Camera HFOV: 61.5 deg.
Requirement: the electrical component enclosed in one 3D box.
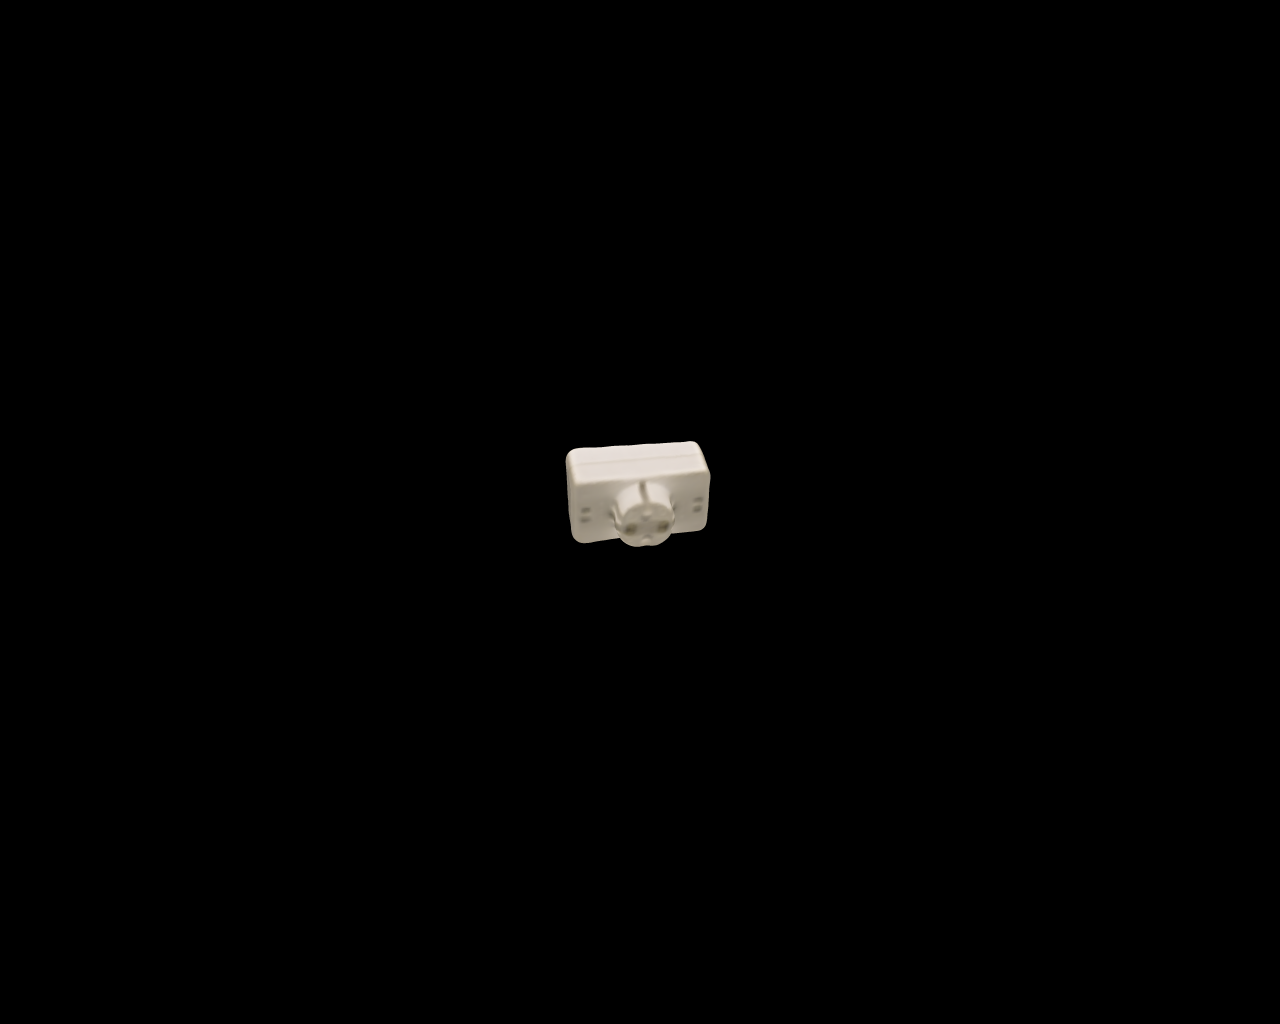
[{"bbox_3d":[0.001,-0.003,0.650,0.083,0.047,0.076,-5,36,-7],"label":"electrical component"}]
